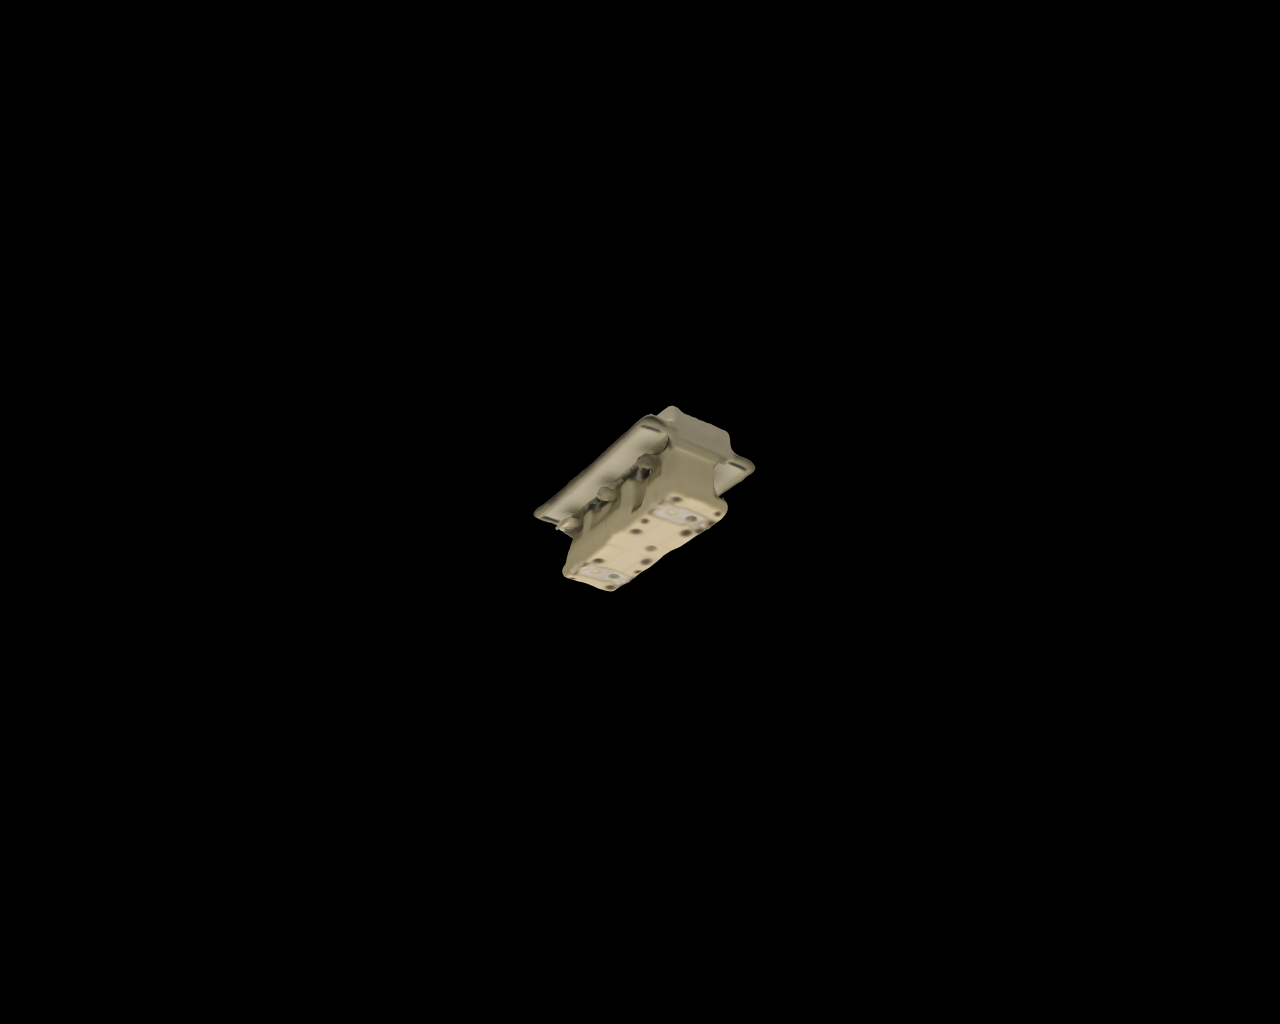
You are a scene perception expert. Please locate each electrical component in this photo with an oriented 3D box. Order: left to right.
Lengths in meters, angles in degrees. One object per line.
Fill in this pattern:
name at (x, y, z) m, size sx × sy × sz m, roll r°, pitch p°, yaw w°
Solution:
electrical component at (0.001, -0.003, 0.650) m, size 0.079 × 0.063 × 0.121 m, roll 22°, pitch -39°, yaw -30°
